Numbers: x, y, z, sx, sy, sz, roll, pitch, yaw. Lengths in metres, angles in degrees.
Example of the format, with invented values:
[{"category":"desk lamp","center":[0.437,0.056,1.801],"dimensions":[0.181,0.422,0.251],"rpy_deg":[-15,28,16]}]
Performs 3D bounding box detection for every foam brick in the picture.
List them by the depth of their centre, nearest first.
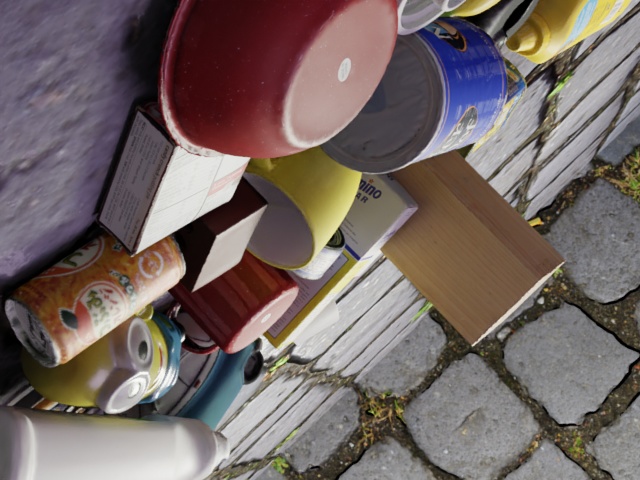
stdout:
[{"category":"foam brick","center":[-0.080,-0.011,0.742],"dimensions":[0.051,0.053,0.078],"rpy_deg":[-35,164,-36]}]

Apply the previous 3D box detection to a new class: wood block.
[{"category":"wood block","center":[0.107,-0.018,0.960],"dimensions":[0.091,0.206,0.090],"rpy_deg":[-50,167,27]}]

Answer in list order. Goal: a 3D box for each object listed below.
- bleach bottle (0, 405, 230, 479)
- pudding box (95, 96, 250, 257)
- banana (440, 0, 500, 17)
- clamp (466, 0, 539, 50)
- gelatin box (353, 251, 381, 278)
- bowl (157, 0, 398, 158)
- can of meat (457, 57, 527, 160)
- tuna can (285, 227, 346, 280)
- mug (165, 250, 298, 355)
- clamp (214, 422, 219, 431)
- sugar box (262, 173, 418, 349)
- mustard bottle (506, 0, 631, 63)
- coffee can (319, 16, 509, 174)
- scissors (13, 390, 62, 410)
[{"category":"bleach bottle","center":[-0.154,0.157,0.787],"dimensions":[0.103,0.068,0.250],"rpy_deg":[0,172,38]},{"category":"pudding box","center":[-0.080,-0.050,0.641],"dimensions":[0.089,0.039,0.114],"rpy_deg":[-33,162,-39]},{"category":"banana","center":[0.143,-0.224,0.772],"dimensions":[0.069,0.037,0.198],"rpy_deg":[-36,166,-37]},{"category":"clamp","center":[0.142,-0.174,0.938],"dimensions":[0.171,0.039,0.120],"rpy_deg":[-45,170,6]},{"category":"gelatin box","center":[0.036,-0.016,1.058],"dimensions":[0.089,0.073,0.030],"rpy_deg":[-47,167,19]},{"category":"bowl","center":[-0.008,-0.101,0.559],"dimensions":[0.162,0.055,0.162],"rpy_deg":[-42,154,-27]},{"category":"can of meat","center":[0.160,-0.133,1.106],"dimensions":[0.083,0.057,0.102],"rpy_deg":[-41,169,-25]},{"category":"tuna can","center":[-0.021,-0.010,0.859],"dimensions":[0.034,0.086,0.086],"rpy_deg":[-50,167,19]},{"category":"mug","center":[-0.080,0.046,0.868],"dimensions":[0.117,0.081,0.093],"rpy_deg":[-47,168,17]},{"category":"clamp","center":[-0.097,0.142,1.067],"dimensions":[0.165,0.036,0.210],"rpy_deg":[118,-4,-63]},{"category":"sugar box","center":[-0.006,0.001,0.931],"dimensions":[0.176,0.093,0.048],"rpy_deg":[-46,168,15]},{"category":"mustard bottle","center":[0.240,-0.223,1.046],"dimensions":[0.191,0.058,0.096],"rpy_deg":[-34,164,-40]},{"category":"coffee can","center":[0.064,-0.107,0.760],"dimensions":[0.103,0.103,0.140],"rpy_deg":[-50,167,27]},{"category":"scissors","center":[-0.275,0.176,0.840],"dimensions":[0.201,0.016,0.096],"rpy_deg":[-40,168,-17]}]
